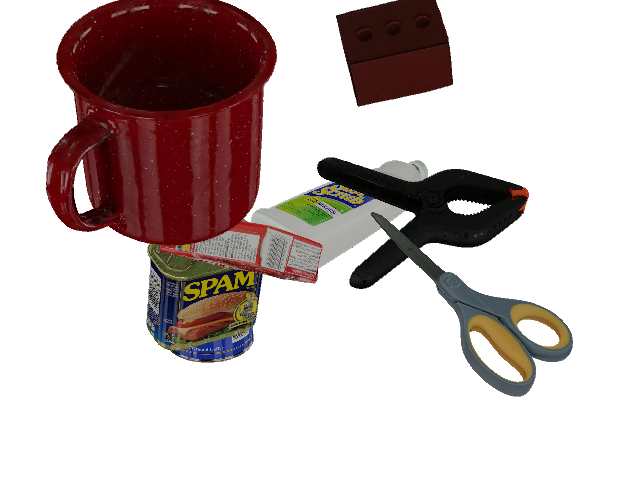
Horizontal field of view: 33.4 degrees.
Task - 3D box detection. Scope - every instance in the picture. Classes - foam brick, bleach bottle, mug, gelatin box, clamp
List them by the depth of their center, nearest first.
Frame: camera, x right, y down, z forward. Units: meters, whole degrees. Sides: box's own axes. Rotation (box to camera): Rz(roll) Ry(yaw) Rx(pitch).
[{"bbox_3d":[-0.074,-0.045,0.474,0.093,0.081,0.117,27,49,22],"label":"mug"},{"bbox_3d":[-0.049,0.005,0.695,0.073,0.030,0.089,9,-4,24],"label":"gelatin box"},{"bbox_3d":[0.057,-0.144,0.808,0.078,0.053,0.051,-13,-34,3],"label":"foam brick"},{"bbox_3d":[0.107,-0.021,1.061,0.210,0.164,0.036,-1,-40,-6],"label":"clamp"},{"bbox_3d":[0.037,-0.044,1.334,0.103,0.068,0.250,28,44,36],"label":"bleach bottle"}]

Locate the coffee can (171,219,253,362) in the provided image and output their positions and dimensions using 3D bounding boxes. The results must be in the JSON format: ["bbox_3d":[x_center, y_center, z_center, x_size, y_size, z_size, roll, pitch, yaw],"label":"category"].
[{"bbox_3d":[-0.126,0.052,1.206,0.103,0.140,0.103,1,27,-1],"label":"coffee can"}]

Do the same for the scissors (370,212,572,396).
[{"bbox_3d":[0.122,0.038,0.837,0.096,0.016,0.202,-11,48,-21],"label":"scissors"}]

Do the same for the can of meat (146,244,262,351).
[{"bbox_3d":[-0.099,0.041,0.921,0.101,0.084,0.057,-13,41,-30],"label":"can of meat"}]
